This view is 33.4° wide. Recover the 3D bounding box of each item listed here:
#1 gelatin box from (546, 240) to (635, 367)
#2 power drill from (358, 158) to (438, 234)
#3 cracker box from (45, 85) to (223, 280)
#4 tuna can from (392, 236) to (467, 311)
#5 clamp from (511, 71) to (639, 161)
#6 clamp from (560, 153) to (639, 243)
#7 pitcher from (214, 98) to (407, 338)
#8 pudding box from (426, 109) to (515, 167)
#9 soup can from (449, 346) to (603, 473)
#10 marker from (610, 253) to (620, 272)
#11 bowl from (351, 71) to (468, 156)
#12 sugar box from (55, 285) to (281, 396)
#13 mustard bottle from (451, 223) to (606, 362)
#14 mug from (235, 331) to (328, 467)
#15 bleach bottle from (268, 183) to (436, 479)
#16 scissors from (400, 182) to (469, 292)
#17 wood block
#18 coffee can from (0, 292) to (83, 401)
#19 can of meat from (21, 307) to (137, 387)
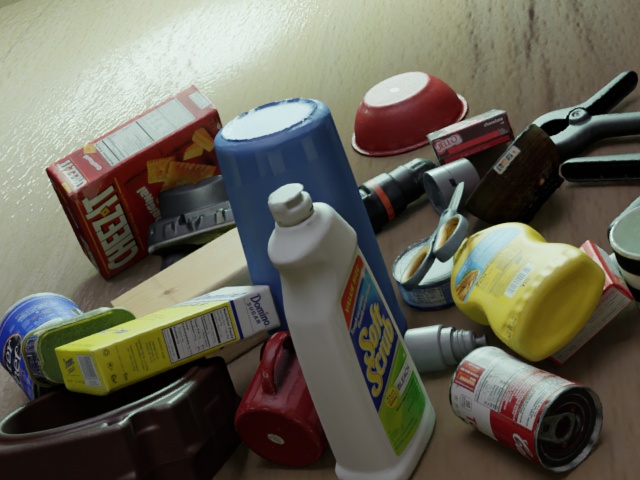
[{"bbox_3d":[0.217,0.054,0.908,0.089,0.030,0.073,-49,21,21],"label":"gelatin box"},{"bbox_3d":[0.027,-0.060,1.255,0.184,0.057,0.188,-30,29,-12],"label":"power drill"},{"bbox_3d":[-0.211,-0.069,1.329,0.213,0.164,0.072,-33,53,-17],"label":"cracker box"},{"bbox_3d":[0.117,0.032,1.054,0.086,0.033,0.086,-18,29,10],"label":"tuna can"},{"bbox_3d":[0.298,-0.136,1.200,0.172,0.039,0.120,-15,28,15],"label":"clamp"},{"bbox_3d":[0.351,-0.064,1.040,0.210,0.036,0.164,-17,29,11],"label":"clamp"},{"bbox_3d":[-0.006,0.001,0.975,0.149,0.243,0.144,-6,27,24],"label":"pitcher"},{"bbox_3d":[0.172,-0.119,1.230,0.090,0.039,0.113,-20,5,6],"label":"pudding box"},{"bbox_3d":[0.157,0.128,0.823,0.068,0.068,0.102,-35,30,-21],"label":"soup can"},{"bbox_3d":[0.291,0.009,0.978,0.121,0.020,0.020,-29,29,-10],"label":"marker"},{"bbox_3d":[0.108,-0.174,1.393,0.162,0.055,0.162,-19,28,10],"label":"bowl"},{"bbox_3d":[-0.132,0.085,0.938,0.175,0.048,0.094,-22,9,-33],"label":"sugar box"},{"bbox_3d":[0.163,0.033,0.926,0.096,0.058,0.192,-53,21,1],"label":"mustard bottle"},{"bbox_3d":[-0.025,0.131,0.909,0.093,0.117,0.081,4,42,22],"label":"mug"},{"bbox_3d":[0.015,0.073,0.829,0.068,0.251,0.102,-3,34,34],"label":"bleach bottle"},{"bbox_3d":[0.114,-0.005,1.051,0.096,0.016,0.201,-48,5,13],"label":"scissors"},{"bbox_3d":[-0.099,0.060,1.109,0.206,0.090,0.091,-31,30,-15],"label":"wood block"},{"bbox_3d":[-0.270,0.124,1.113,0.102,0.103,0.140,-34,30,-19],"label":"coffee can"},{"bbox_3d":[-0.221,0.099,0.997,0.102,0.057,0.084,-18,0,-23],"label":"can of meat"}]
